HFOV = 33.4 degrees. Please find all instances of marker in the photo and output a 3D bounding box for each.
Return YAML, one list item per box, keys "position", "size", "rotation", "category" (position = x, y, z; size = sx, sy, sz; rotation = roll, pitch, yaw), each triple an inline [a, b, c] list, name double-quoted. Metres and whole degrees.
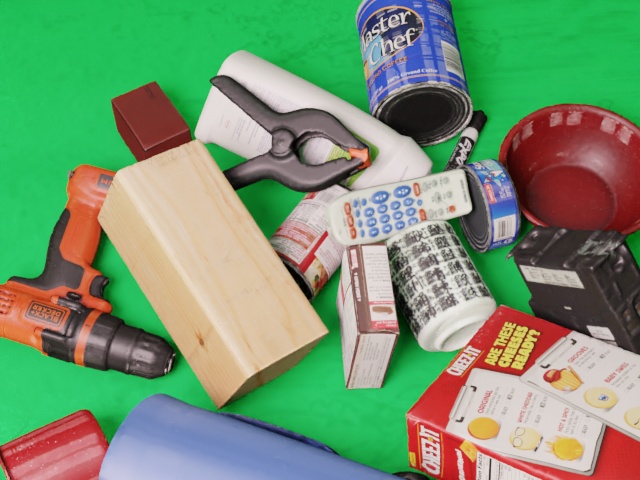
- position: [0.143, -0.086, 1.080]
  size: [0.020, 0.020, 0.121]
  rotation: [21, 60, 12]
  category: "marker"

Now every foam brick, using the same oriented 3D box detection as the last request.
- position: [-0.168, -0.111, 1.076]
  size: [0.053, 0.051, 0.078]
  rotation: [-26, 61, -18]
  category: "foam brick"

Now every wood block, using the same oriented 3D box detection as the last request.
- position: [-0.097, 0.029, 0.927]
  size: [0.090, 0.091, 0.206]
  rotation: [-27, 76, -32]
  category: "wood block"

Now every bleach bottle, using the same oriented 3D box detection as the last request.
- position: [0.008, -0.087, 1.046]
  size: [0.251, 0.103, 0.068]
  rotation: [29, 26, 7]
  category: "bleach bottle"

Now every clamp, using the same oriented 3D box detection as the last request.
- position: [-0.037, -0.097, 0.991]
  size: [0.171, 0.039, 0.120]
  rotation: [0, 89, 9]
  category: "clamp"

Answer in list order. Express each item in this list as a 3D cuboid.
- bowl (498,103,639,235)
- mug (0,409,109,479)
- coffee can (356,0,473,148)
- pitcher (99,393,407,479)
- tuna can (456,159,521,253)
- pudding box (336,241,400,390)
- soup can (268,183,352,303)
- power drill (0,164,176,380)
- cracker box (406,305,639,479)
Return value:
- position: [0.250, -0.054, 1.038]
  size: [0.162, 0.055, 0.162]
  rotation: [0, 58, 0]
  category: "bowl"
- position: [-0.205, 0.200, 0.867]
  size: [0.081, 0.093, 0.117]
  rotation: [-23, 92, -20]
  category: "mug"
- position: [0.095, -0.180, 1.089]
  size: [0.102, 0.103, 0.140]
  rotation: [-4, 58, -3]
  category: "coffee can"
- position: [-0.034, 0.204, 0.814]
  size: [0.243, 0.145, 0.149]
  rotation: [12, 67, 19]
  category: "pitcher"
- position: [0.157, -0.033, 1.007]
  size: [0.033, 0.086, 0.086]
  rotation: [-14, 59, -11]
  category: "tuna can"
- position: [0.040, 0.068, 0.928]
  size: [0.039, 0.113, 0.090]
  rotation: [-4, 59, -5]
  category: "pudding box"
- position: [-0.007, 0.001, 0.996]
  size: [0.068, 0.068, 0.102]
  rotation: [30, 62, 17]
  category: "soup can"
- position: [-0.198, 0.029, 0.985]
  size: [0.184, 0.057, 0.187]
  rotation: [17, 58, 4]
  category: "power drill"
- position: [0.201, 0.153, 0.849]
  size: [0.214, 0.072, 0.164]
  rotation: [19, 41, 31]
  category: "cracker box"
